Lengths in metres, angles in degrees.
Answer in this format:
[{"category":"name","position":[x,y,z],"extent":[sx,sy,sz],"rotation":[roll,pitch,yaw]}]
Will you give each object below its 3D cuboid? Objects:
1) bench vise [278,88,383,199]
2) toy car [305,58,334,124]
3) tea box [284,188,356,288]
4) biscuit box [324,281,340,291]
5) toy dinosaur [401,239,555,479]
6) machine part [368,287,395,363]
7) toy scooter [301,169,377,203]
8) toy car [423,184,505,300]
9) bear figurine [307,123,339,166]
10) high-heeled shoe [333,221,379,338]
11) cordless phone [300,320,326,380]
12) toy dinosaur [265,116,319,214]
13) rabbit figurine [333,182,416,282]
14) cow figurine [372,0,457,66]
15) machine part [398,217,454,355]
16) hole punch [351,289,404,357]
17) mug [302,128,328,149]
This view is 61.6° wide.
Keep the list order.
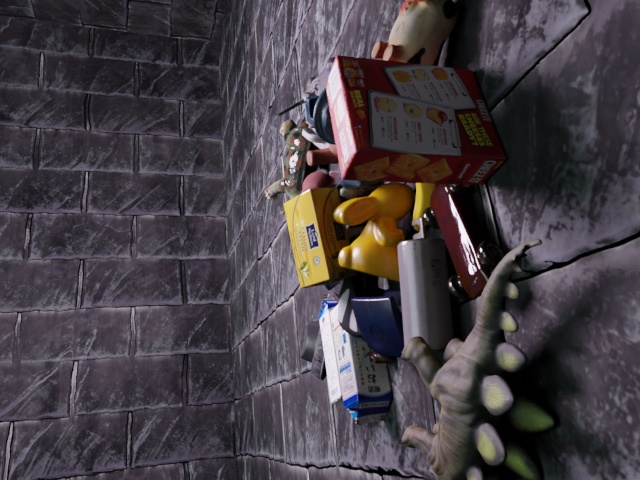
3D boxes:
[{"category":"bench vise","position":[0.037,-0.197,0.963],"extent":[0.241,0.129,0.223],"rotation":[42,150,43]},{"category":"toy car","position":[0.035,-0.321,1.183],"extent":[0.161,0.103,0.109],"rotation":[-36,51,51]},{"category":"tea box","position":[-0.002,-0.003,0.998],"extent":[0.098,0.068,0.169],"rotation":[-26,73,52]},{"category":"biscuit box","position":[0.016,0.042,1.193],"extent":[0.063,0.059,0.203],"rotation":[-41,15,8]},{"category":"toy dinosaur","position":[0.199,0.200,0.688],"extent":[0.199,0.105,0.470],"rotation":[-143,46,-58]},{"category":"machine part","position":[0.120,0.162,1.017],"extent":[0.084,0.039,0.138],"rotation":[4,89,63]},{"category":"toy scooter","position":[0.020,-0.088,1.101],"extent":[0.184,0.135,0.075],"rotation":[4,134,41]},{"category":"toy car","position":[0.202,-0.006,0.753],"extent":[0.089,0.053,0.202],"rotation":[-58,31,38]},{"category":"bear figurine","position":[0.054,-0.199,1.092],"extent":[0.196,0.132,0.120],"rotation":[-134,46,-73]},{"category":"high-heeled shoe","position":[0.092,0.055,1.008],"extent":[0.145,0.086,0.248],"rotation":[42,113,56]},{"category":"cordless phone","position":[0.037,0.276,1.230],"extent":[0.184,0.089,0.146],"rotation":[47,134,48]},{"category":"toy dinosaur","position":[-0.044,-0.209,1.416],"extent":[0.192,0.131,0.404],"rotation":[10,95,59]},{"category":"rabbit figurine","position":[0.103,-0.022,0.940],"extent":[0.122,0.162,0.173],"rotation":[-156,85,-83]},{"category":"cow figurine","position":[0.152,-0.284,0.841],"extent":[0.194,0.127,0.086],"rotation":[-68,25,16]},{"category":"machine part","position":[0.163,0.085,0.828],"extent":[0.079,0.079,0.243],"rotation":[151,119,-69]},{"category":"hole punch","position":[0.119,0.141,0.909],"extent":[0.142,0.092,0.115],"rotation":[-11,81,52]},{"category":"mug","position":[0.021,-0.238,1.235],"extent":[0.107,0.109,0.080],"rotation":[48,129,47]}]
